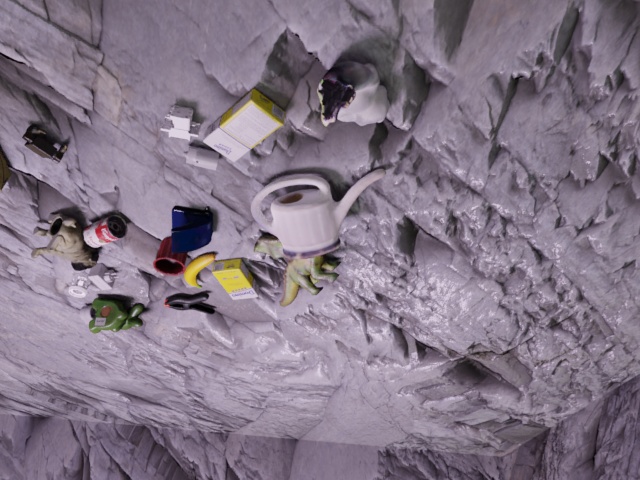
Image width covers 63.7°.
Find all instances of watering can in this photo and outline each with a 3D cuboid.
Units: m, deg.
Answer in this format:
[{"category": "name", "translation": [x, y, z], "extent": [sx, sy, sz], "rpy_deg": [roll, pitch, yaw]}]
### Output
[{"category": "watering can", "translation": [0.004, -0.065, 1.294], "extent": [0.347, 0.106, 0.220], "rpy_deg": [-8, 119, 8]}]

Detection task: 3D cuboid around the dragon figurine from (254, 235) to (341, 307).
[{"category": "dragon figurine", "translation": [-0.084, 0.063, 1.516], "extent": [0.241, 0.125, 0.403], "rpy_deg": [40, 130, -15]}]

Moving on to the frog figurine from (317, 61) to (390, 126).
[{"category": "frog figurine", "translation": [0.079, -0.293, 1.036], "extent": [0.161, 0.124, 0.134], "rpy_deg": [-16, 148, -39]}]
